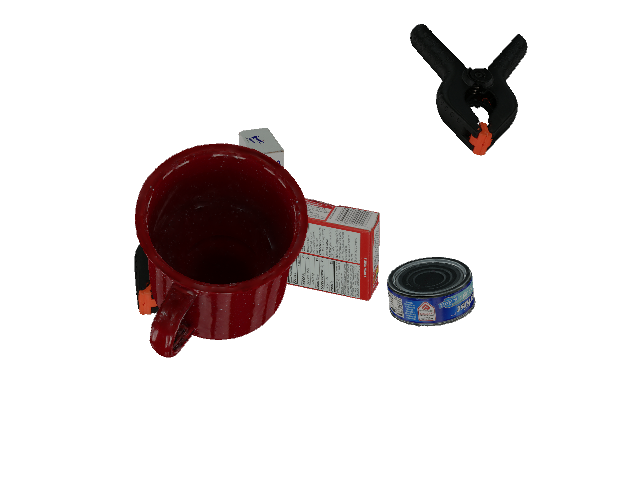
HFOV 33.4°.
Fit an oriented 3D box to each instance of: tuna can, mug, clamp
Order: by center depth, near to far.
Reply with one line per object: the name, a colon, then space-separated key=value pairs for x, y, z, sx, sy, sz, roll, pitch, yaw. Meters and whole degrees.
mug: x=-0.062 y=0.015 z=0.601 sx=0.093 sy=0.117 sz=0.081 roll=23 pitch=-29 yaw=5
clamp: x=0.142 y=-0.156 z=1.052 sx=0.120 sy=0.171 sz=0.039 roll=7 pitch=-44 yaw=5
tuna can: x=0.109 y=0.049 z=1.057 sx=0.086 sy=0.034 sz=0.086 roll=-7 pitch=25 yaw=3
clamp: x=-0.129 y=0.001 z=1.064 sx=0.165 sy=0.036 sz=0.209 roll=23 pitch=40 yaw=22

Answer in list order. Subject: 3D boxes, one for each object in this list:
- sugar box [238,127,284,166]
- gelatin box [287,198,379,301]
sugar box: x=-0.073 y=-0.042 z=1.328 sx=0.048 sy=0.176 sz=0.093 roll=-9 pitch=25 yaw=-13
gelatin box: x=0.003 y=0.005 z=0.865 sx=0.089 sy=0.073 sz=0.030 roll=12 pitch=40 yaw=16
